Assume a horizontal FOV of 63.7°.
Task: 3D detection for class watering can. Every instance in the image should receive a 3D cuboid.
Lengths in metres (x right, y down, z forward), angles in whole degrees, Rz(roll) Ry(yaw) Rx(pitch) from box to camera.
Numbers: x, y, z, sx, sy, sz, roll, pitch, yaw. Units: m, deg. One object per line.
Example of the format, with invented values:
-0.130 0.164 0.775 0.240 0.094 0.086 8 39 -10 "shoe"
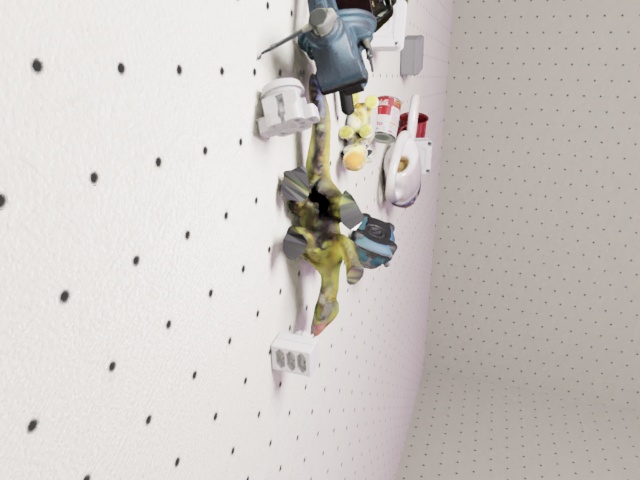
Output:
0.255 -0.243 1.521 0.104 0.354 0.219 11 -29 19 "watering can"

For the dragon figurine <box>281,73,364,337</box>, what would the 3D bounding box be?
0.003 -0.044 0.865 0.122 0.412 0.241 0 -6 -1 "dragon figurine"
